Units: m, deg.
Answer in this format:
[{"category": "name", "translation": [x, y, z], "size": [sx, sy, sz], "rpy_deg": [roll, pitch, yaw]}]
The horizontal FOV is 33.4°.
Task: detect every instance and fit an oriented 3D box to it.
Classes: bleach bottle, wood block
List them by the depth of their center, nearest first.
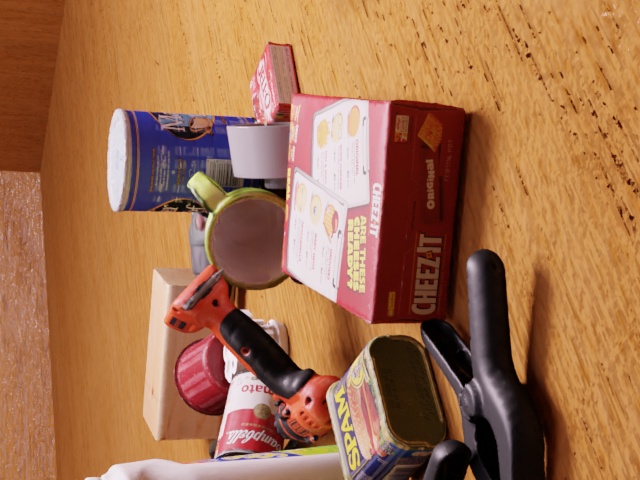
[{"category": "bleach bottle", "translation": [-0.075, 0.208, 0.888], "size": [0.103, 0.250, 0.068], "rpy_deg": [157, 113, -68]}, {"category": "wood block", "translation": [-0.173, 0.146, 1.390], "size": [0.091, 0.090, 0.206], "rpy_deg": [-146, 60, -65]}]

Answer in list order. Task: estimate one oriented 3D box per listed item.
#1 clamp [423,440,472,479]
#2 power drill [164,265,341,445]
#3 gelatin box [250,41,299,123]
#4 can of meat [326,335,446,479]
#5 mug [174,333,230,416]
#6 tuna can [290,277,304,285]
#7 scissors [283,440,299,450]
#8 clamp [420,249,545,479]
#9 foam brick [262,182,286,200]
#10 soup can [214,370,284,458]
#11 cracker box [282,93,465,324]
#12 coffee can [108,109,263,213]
[{"category": "clamp", "translation": [0.078, 0.213, 0.766], "size": [0.210, 0.036, 0.164], "rpy_deg": [174, 86, -73]}, {"category": "power drill", "translation": [-0.059, 0.114, 0.994], "size": [0.057, 0.187, 0.185], "rpy_deg": [-49, -1, -22]}, {"category": "gelatin box", "translation": [-0.050, -0.160, 1.166], "size": [0.073, 0.030, 0.089], "rpy_deg": [122, 144, -54]}, {"category": "can of meat", "translation": [0.052, 0.136, 0.834], "size": [0.084, 0.057, 0.102], "rpy_deg": [121, 144, -48]}, {"category": "mug", "translation": [-0.104, 0.139, 1.226], "size": [0.117, 0.093, 0.082], "rpy_deg": [-56, 11, -33]}, {"category": "tuna can", "translation": [-0.007, 0.001, 1.033], "size": [0.086, 0.033, 0.086], "rpy_deg": [-179, 90, -70]}, {"category": "scissors", "translation": [-0.056, 0.247, 1.172], "size": [0.096, 0.016, 0.202], "rpy_deg": [-113, 32, -47]}, {"category": "clamp", "translation": [0.112, 0.094, 0.694], "size": [0.120, 0.039, 0.171], "rpy_deg": [98, 157, -53]}, {"category": "foam brick", "translation": [-0.047, -0.080, 1.120], "size": [0.051, 0.053, 0.078], "rpy_deg": [-163, 76, -69]}, {"category": "soup can", "translation": [-0.068, 0.193, 1.095], "size": [0.069, 0.068, 0.102], "rpy_deg": [114, 169, -46]}, {"category": "cracker box", "translation": [0.036, -0.033, 0.868], "size": [0.214, 0.072, 0.164], "rpy_deg": [-157, 69, -67]}, {"category": "coffee can", "translation": [-0.138, -0.078, 1.084], "size": [0.103, 0.140, 0.103], "rpy_deg": [-179, 90, -70]}]
